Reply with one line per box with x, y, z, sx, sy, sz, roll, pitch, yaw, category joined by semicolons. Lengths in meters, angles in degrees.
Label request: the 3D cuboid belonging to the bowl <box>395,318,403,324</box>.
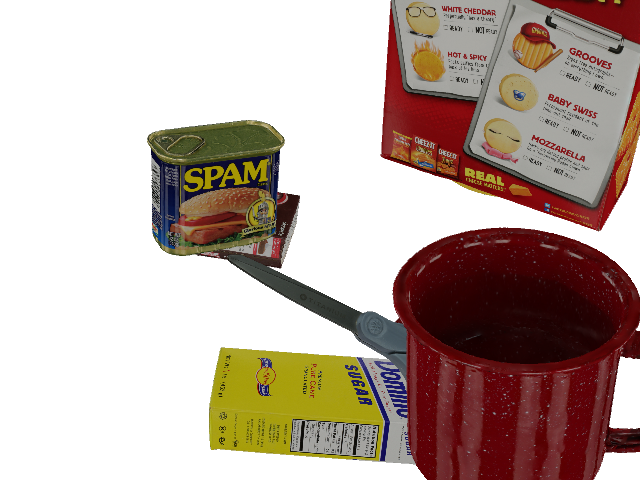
0.145;0.123;1.034;0.162;0.055;0.162;4;26;-2;bowl

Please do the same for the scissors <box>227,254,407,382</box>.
0.047;0.045;0.650;0.096;0.202;0.016;-50;1;-32;scissors

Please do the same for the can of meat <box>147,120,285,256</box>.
-0.081;-0.041;0.828;0.102;0.084;0.057;-10;31;-24;can of meat

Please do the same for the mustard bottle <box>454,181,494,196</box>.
0.141;-0.122;0.892;0.096;0.058;0.191;18;-36;28;mustard bottle

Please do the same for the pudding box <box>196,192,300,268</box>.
-0.072;-0.017;1.076;0.090;0.039;0.113;8;27;3;pudding box

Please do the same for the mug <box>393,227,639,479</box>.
0.087;0.055;0.424;0.117;0.081;0.093;7;34;14;mug

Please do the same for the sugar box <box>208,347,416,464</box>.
0.004;0.128;0.839;0.176;0.048;0.093;2;26;0;sugar box

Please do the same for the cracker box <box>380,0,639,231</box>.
0.129;-0.128;0.676;0.164;0.214;0.072;21;45;21;cracker box
